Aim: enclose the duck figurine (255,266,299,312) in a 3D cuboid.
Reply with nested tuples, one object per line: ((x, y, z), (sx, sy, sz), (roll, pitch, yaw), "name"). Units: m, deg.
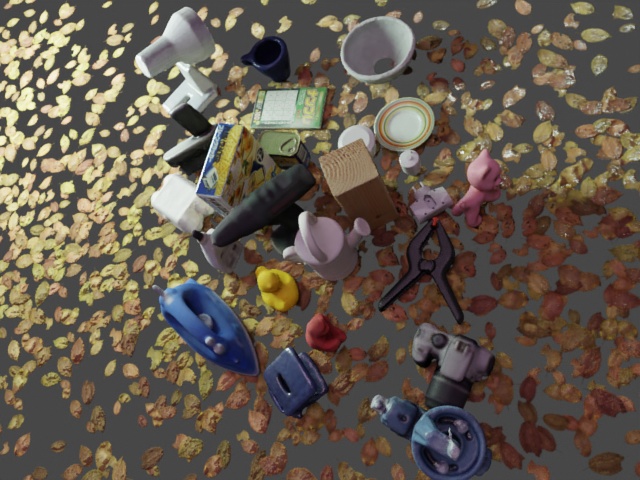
((-0.094, 0.095, 1.170), (0.077, 0.086, 0.104), (-41, 64, 0), "duck figurine")

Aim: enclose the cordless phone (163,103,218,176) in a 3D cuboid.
((-0.312, -0.240, 1.307), (0.147, 0.185, 0.094), (-32, 64, 5), "cordless phone")

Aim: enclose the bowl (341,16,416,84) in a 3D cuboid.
((0.135, -0.412, 1.285), (0.167, 0.075, 0.167), (-6, 69, 16), "bowl")

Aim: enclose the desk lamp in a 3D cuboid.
((-0.325, -0.412, 1.358), (0.117, 0.214, 0.203), (40, 87, 26), "desk lamp")

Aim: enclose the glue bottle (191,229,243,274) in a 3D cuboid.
((-0.220, 0.012, 1.193), (0.037, 0.173, 0.078), (18, 77, 23), "glue bottle")

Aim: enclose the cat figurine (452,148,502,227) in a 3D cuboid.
((0.302, -0.103, 1.095), (0.067, 0.118, 0.128), (33, 83, 25), "cat figurine")

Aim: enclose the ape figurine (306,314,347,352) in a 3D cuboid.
((0.002, 0.177, 1.106), (0.076, 0.092, 0.078), (-17, 67, 12), "ape figurine")

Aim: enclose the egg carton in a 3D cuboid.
((-0.316, -0.085, 1.317), (0.150, 0.069, 0.107), (31, 83, 25), "egg carton")

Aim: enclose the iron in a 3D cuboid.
((-0.232, 0.178, 1.154), (0.257, 0.142, 0.119), (38, 86, 26), "iron")

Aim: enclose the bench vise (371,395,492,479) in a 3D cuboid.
((0.169, 0.323, 0.927), (0.206, 0.220, 0.121), (6, 73, 20), "bench vise")

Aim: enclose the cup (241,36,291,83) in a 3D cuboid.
((-0.120, -0.416, 1.358), (0.117, 0.095, 0.091), (-6, 69, 16), "cup")

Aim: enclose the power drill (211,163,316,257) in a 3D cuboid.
((-0.090, -0.042, 1.150), (0.229, 0.209, 0.075), (-45, 64, -1), "power drill")

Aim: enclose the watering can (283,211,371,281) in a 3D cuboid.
((0.010, 0.002, 1.110), (0.173, 0.194, 0.100), (-37, 64, 3), "watering can")

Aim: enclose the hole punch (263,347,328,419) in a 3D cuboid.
((-0.053, 0.273, 1.089), (0.101, 0.091, 0.108), (-38, 64, 2), "hole punch")

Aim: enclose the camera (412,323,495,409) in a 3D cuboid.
((0.220, 0.233, 1.010), (0.142, 0.101, 0.137), (20, 78, 23), "camera")
